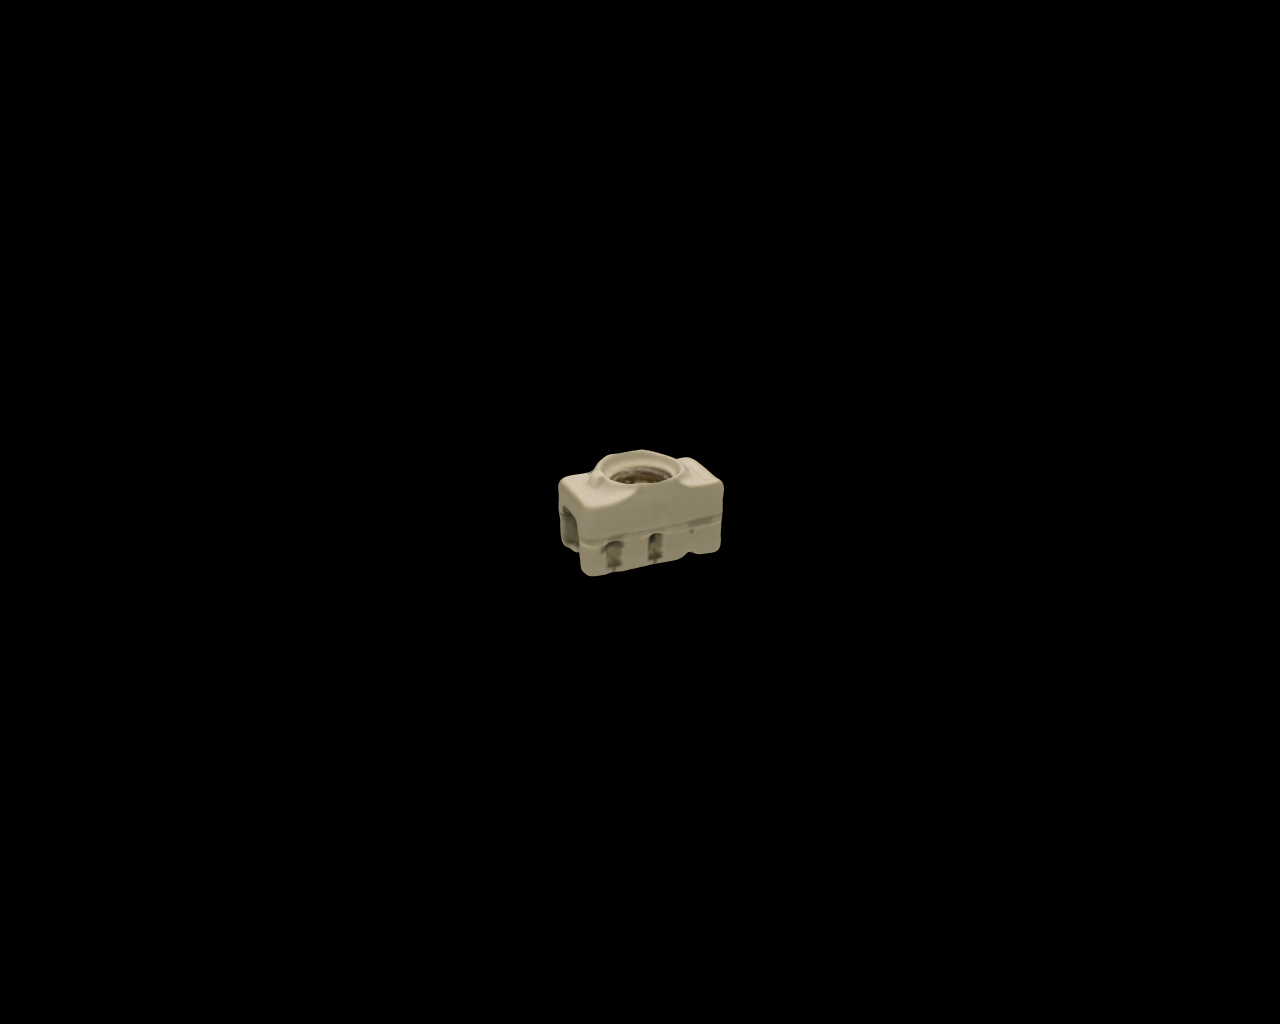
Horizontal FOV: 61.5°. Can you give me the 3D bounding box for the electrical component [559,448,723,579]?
[{"bbox_3d":[0.001,-0.003,0.650,0.090,0.055,0.050,-10,28,-20],"label":"electrical component"}]
